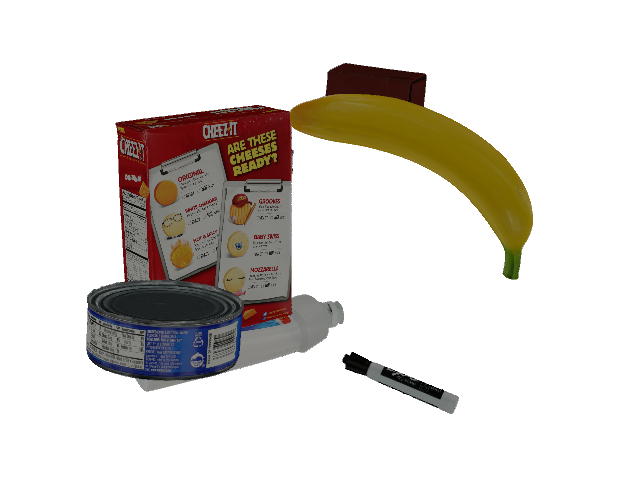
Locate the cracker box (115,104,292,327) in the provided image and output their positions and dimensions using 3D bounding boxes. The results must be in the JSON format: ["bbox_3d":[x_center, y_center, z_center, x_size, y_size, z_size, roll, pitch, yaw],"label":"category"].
[{"bbox_3d":[-0.111,-0.017,1.046,0.163,0.214,0.072,-12,20,-36],"label":"cracker box"}]

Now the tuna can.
[{"bbox_3d":[-0.086,0.048,0.589,0.086,0.034,0.086,4,12,-1],"label":"tuna can"}]

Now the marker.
[{"bbox_3d":[0.078,0.140,1.058,0.121,0.020,0.020,22,6,14],"label":"marker"}]

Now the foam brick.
[{"bbox_3d":[0.047,-0.122,0.931,0.078,0.051,0.053,11,20,18],"label":"foam brick"}]

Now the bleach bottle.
[{"bbox_3d":[-0.094,0.102,1.219,0.250,0.068,0.103,-10,33,-24],"label":"bleach bottle"}]

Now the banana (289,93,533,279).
[{"bbox_3d":[0.075,-0.053,0.732,0.198,0.070,0.037,35,6,-1],"label":"banana"}]
